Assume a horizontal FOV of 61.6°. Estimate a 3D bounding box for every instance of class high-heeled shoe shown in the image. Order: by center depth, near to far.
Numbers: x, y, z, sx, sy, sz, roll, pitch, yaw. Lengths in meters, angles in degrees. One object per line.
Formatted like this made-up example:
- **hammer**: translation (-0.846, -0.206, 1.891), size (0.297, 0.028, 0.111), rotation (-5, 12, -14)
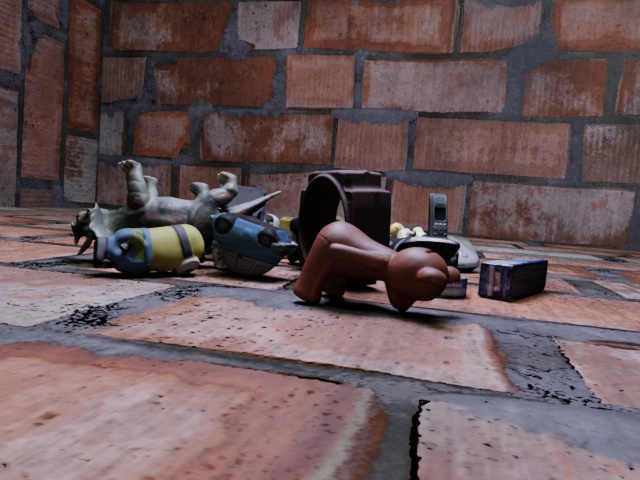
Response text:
- **high-heeled shoe**: translation (0.170, 0.022, 1.045), size (0.249, 0.086, 0.145), rotation (-15, 16, 33)

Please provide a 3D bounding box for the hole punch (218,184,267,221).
- **hole punch**: translation (-0.186, -0.066, 1.252), size (0.116, 0.092, 0.142), rotation (7, 30, -4)

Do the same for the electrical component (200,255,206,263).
- **electrical component**: translation (-0.279, 0.037, 1.065), size (0.094, 0.021, 0.063), rotation (5, 5, 15)

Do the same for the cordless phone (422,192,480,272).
- **cordless phone**: translation (0.304, -0.018, 1.271), size (0.146, 0.184, 0.089), rotation (2, 0, -24)

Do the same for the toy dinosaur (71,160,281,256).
- **toy dinosaur**: translation (-0.273, -0.037, 1.030), size (0.405, 0.192, 0.131), rotation (4, -13, -12)

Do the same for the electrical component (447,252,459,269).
- **electrical component**: translation (0.233, 0.050, 1.136), size (0.115, 0.058, 0.134), rotation (7, 5, 17)

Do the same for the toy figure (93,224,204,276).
- **toy figure**: translation (-0.283, 0.015, 0.900), size (0.180, 0.089, 0.082), rotation (4, 11, -31)

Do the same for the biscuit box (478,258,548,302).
- **biscuit box**: translation (0.352, 0.067, 0.970), size (0.059, 0.062, 0.202), rotation (6, 4, 38)

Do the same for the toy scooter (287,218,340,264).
- **toy scooter**: translation (-0.002, -0.004, 1.160), size (0.135, 0.075, 0.183), rotation (-6, -21, -11)

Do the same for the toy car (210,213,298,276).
- **toy car**: translation (-0.125, 0.013, 0.968), size (0.162, 0.102, 0.109), rotation (21, 9, 23)

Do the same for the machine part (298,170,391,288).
- **machine part**: translation (0.036, -0.024, 0.958), size (0.087, 0.201, 0.201), rotation (-2, 7, -28)

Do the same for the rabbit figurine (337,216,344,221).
- **rabbit figurine**: translation (0.073, -0.006, 1.302), size (0.170, 0.121, 0.159), rotation (-1, 13, -28)

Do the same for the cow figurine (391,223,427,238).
- **cow figurine**: translation (0.251, 0.016, 1.356), size (0.167, 0.068, 0.098), rotation (19, 23, -14)

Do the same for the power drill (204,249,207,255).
- **power drill**: translation (-0.311, -0.018, 1.257), size (0.232, 0.085, 0.207), rotation (12, 27, 22)

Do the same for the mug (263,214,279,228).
- **mug**: translation (-0.118, -0.002, 1.234), size (0.080, 0.109, 0.107), rotation (25, 1, -33)

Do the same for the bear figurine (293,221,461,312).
- **bear figurine**: translation (0.082, 0.053, 0.747), size (0.196, 0.131, 0.120), rotation (25, 13, 21)

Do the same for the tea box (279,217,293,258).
- **tea box**: translation (-0.069, -0.007, 1.358), size (0.068, 0.098, 0.169), rotation (4, 3, -2)
